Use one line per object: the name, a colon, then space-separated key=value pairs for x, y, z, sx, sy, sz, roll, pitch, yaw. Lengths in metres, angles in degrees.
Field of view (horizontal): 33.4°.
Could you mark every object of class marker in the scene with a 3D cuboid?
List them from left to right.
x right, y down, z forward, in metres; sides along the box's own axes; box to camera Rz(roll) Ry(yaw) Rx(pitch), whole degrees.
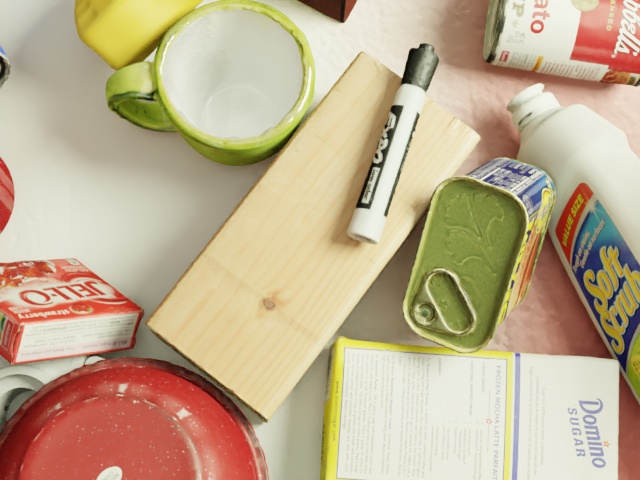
marker: x=0.043 y=-0.056 z=0.607 sx=0.020 sy=0.020 sz=0.121 roll=19 pitch=79 yaw=2

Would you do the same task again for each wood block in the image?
wood block: x=-0.004 y=0.001 z=0.651 sx=0.091 sy=0.090 sz=0.206 roll=37 pitch=80 yaw=4

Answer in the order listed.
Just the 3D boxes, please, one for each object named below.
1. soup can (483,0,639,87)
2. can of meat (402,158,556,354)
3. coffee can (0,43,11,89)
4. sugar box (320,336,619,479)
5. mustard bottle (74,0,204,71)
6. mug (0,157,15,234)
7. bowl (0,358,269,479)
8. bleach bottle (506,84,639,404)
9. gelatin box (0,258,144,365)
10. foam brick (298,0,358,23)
soup can: x=0.163 y=-0.141 z=0.696 sx=0.102 sy=0.068 sz=0.068 roll=9 pitch=78 yaw=1
can of meat: x=0.098 y=0.006 z=0.637 sx=0.057 sy=0.083 sz=0.102 roll=21 pitch=112 yaw=20
coffee can: x=-0.268 y=-0.153 z=0.665 sx=0.102 sy=0.103 sz=0.140 roll=-24 pitch=81 yaw=-7
sugar box: x=0.091 y=0.114 z=0.654 sx=0.176 sy=0.048 sz=0.093 roll=6 pitch=78 yaw=-4
mustard bottle: x=-0.065 y=-0.188 z=0.645 sx=0.192 sy=0.096 sz=0.058 roll=-37 pitch=115 yaw=23
mug: x=-0.240 y=-0.024 z=0.651 sx=0.093 sy=0.081 sz=0.117 roll=21 pitch=78 yaw=2
bowl: x=-0.107 y=0.133 z=0.561 sx=0.162 sy=0.055 sz=0.162 roll=1 pitch=67 yaw=-2
bleach bottle: x=0.191 y=0.015 z=0.660 sx=0.068 sy=0.103 sz=0.251 roll=-23 pitch=71 yaw=-24
gelatin box: x=-0.160 y=0.039 z=0.628 sx=0.073 sy=0.089 sz=0.030 roll=31 pitch=112 yaw=36
foam brick: x=0.006 y=-0.189 z=0.695 sx=0.051 sy=0.078 sz=0.053 roll=27 pitch=78 yaw=5
